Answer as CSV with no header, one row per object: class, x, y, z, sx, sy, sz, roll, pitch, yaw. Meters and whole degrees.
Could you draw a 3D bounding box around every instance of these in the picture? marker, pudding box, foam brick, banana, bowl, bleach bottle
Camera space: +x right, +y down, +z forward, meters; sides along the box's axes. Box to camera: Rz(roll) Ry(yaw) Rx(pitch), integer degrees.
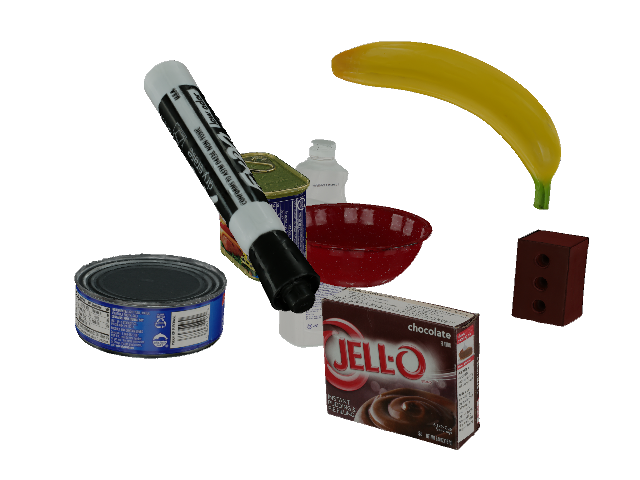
marker,-0.033,-0.021,0.386,0.020,0.121,0.020,-22,-34,-16
pudding box,0.055,0.087,0.747,0.114,0.090,0.039,8,21,34
foam brick,0.213,0.034,0.990,0.053,0.078,0.051,10,17,32
banana,0.105,-0.102,0.788,0.198,0.069,0.037,33,2,-2
bowl,0.034,0.008,1.102,0.162,0.055,0.162,1,17,-1
bleach bottle,0.003,0.001,1.309,0.102,0.251,0.068,-7,20,-31

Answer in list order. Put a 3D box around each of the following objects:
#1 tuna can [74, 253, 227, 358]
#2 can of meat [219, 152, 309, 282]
tuna can,-0.097,0.036,0.610,0.086,0.034,0.086,4,17,-1
can of meat,-0.050,-0.020,0.910,0.057,0.084,0.102,-11,25,-24
